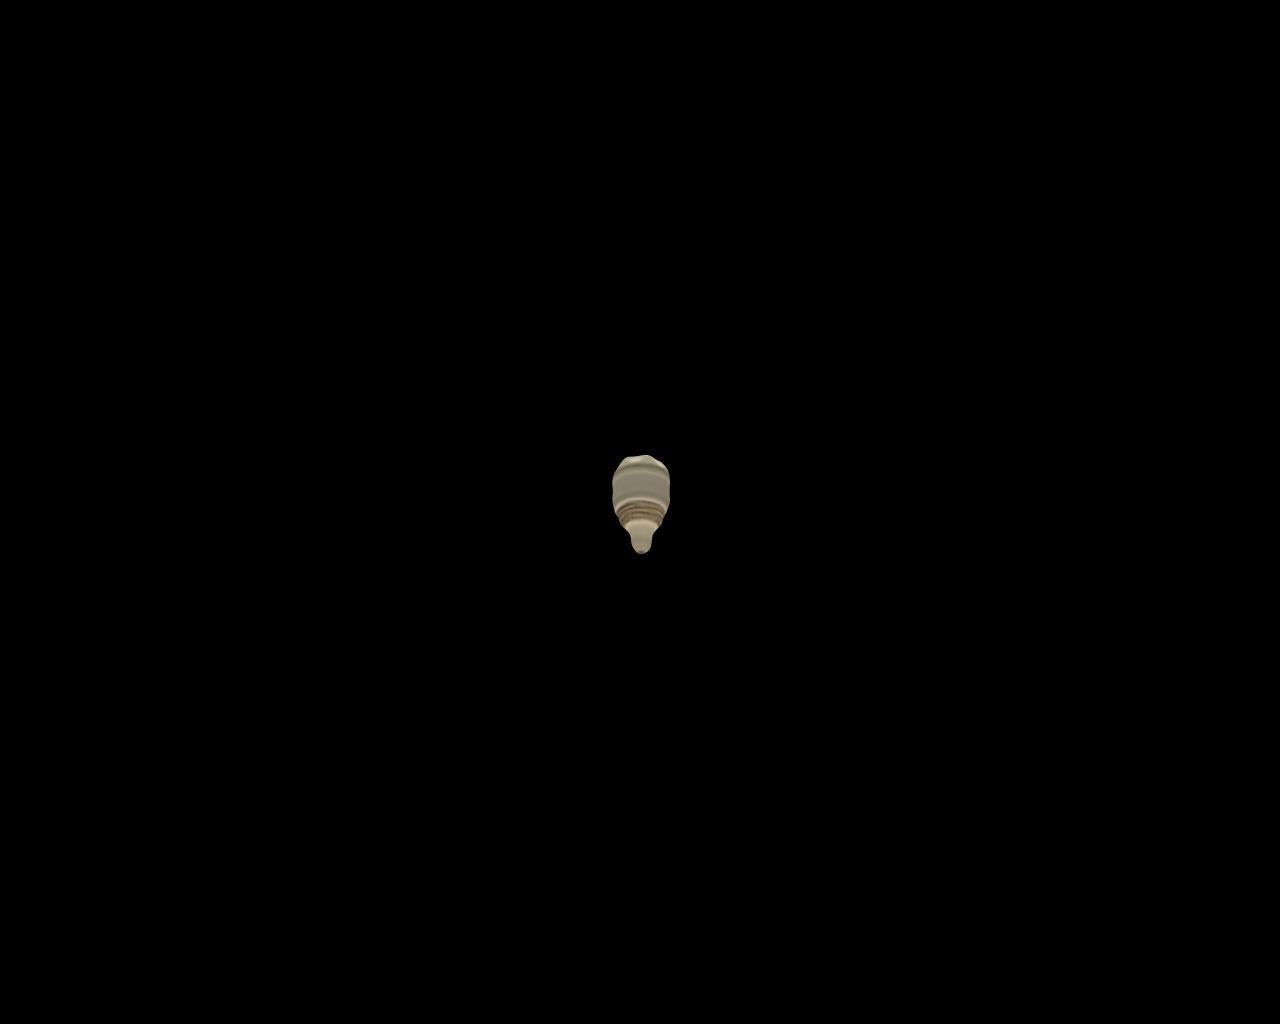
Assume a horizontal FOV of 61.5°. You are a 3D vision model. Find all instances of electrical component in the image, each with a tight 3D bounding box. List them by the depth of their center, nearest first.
[{"bbox_3d":[0.001,-0.003,0.650,0.035,0.061,0.035,0,-28,0],"label":"electrical component"}]
